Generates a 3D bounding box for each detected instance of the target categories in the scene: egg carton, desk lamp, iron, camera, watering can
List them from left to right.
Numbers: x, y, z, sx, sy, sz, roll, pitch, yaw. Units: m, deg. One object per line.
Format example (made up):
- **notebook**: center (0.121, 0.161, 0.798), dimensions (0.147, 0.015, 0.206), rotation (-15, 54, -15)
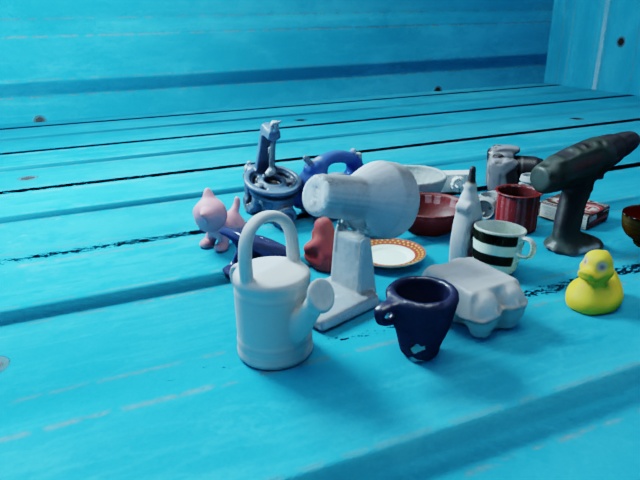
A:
- **watering can**: center (-0.054, 0.058, 0.722), dimensions (0.172, 0.194, 0.101), rotation (8, 24, 21)
- **iron**: center (0.042, -0.142, 1.288), dimensions (0.118, 0.141, 0.259), rotation (16, 27, 36)
- **desk lamp**: center (0.046, -0.005, 0.848), dimensions (0.204, 0.214, 0.117), rotation (-21, 29, -40)
- **egg carton**: center (0.216, 0.078, 0.827), dimensions (0.107, 0.069, 0.149), rotation (-13, 25, -27)
- **camera**: center (0.484, -0.182, 1.425), dimensions (0.136, 0.101, 0.143), rotation (4, 22, 13)

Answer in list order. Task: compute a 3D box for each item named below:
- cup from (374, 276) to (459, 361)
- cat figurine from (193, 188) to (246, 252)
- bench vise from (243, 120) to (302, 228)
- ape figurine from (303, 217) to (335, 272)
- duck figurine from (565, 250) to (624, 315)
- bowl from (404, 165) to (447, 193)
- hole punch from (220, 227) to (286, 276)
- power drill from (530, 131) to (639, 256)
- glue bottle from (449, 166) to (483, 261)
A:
- **cup**: center (0.118, 0.107, 0.725), dimensions (0.118, 0.095, 0.091), rotation (-14, 25, -30)
- **cat figurine**: center (-0.191, -0.044, 1.084), dimensions (0.067, 0.118, 0.128), rotation (13, 26, 32)
- **bench vise**: center (-0.124, -0.150, 1.209), dimensions (0.206, 0.220, 0.122), rotation (19, 29, 41)
- **ape figurine**: center (0.009, 0.004, 0.993), dimensions (0.078, 0.092, 0.076), rotation (-5, 22, -9)
- **duck figurine**: center (0.414, 0.055, 0.855), dimensions (0.105, 0.086, 0.077), rotation (-18, 27, -35)
- **bowl**: center (0.205, -0.118, 1.311), dimensions (0.167, 0.075, 0.167), rotation (-1, 22, 1)
- **hole punch**: center (-0.107, 0.017, 0.965), dimensions (0.101, 0.091, 0.108), rotation (-19, 28, -37)
- **power drill**: center (0.476, -0.085, 1.038), dimensions (0.230, 0.208, 0.075), rotation (-11, 24, -24)
- **glue bottle**: center (0.256, -0.043, 0.990), dimensions (0.037, 0.173, 0.078), rotation (15, 27, 34)
